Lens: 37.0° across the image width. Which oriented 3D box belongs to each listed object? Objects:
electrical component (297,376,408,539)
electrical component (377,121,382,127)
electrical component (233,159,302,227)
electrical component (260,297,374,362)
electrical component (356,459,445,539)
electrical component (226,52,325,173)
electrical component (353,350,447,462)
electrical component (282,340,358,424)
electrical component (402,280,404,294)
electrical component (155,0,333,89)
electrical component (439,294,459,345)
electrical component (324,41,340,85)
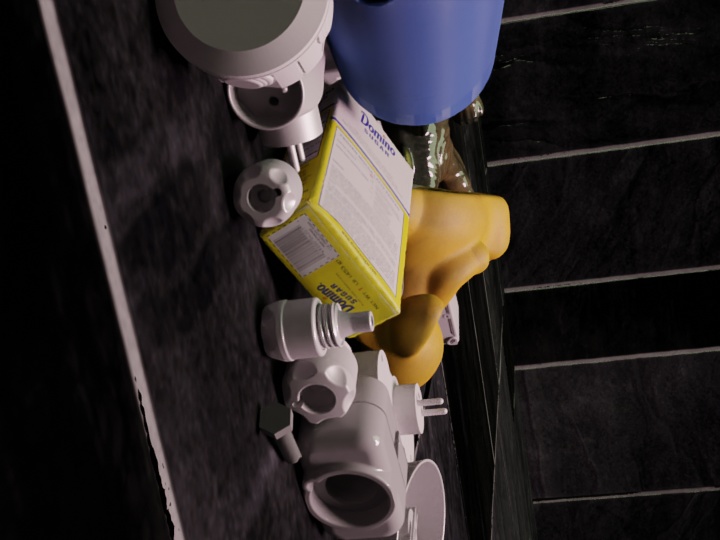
[{"bbox_3d":[-0.004,0.121,0.670,0.059,0.054,0.095,-83,162,-52],"label":"electrical component"},{"bbox_3d":[0.006,-0.099,0.901,0.040,0.040,0.046,-33,110,-78],"label":"electrical component"},{"bbox_3d":[-0.048,-0.045,0.594,0.061,0.035,0.035,-64,146,-75],"label":"electrical component"},{"bbox_3d":[-0.023,0.032,0.604,0.035,0.061,0.035,-7,90,-79],"label":"electrical component"},{"bbox_3d":[0.025,0.184,0.753,0.099,0.064,0.099,-7,90,-79],"label":"electrical component"},{"bbox_3d":[-0.044,-0.096,0.625,0.077,0.043,0.079,-74,155,-63],"label":"electrical component"},{"bbox_3d":[0.026,0.103,0.785,0.138,0.074,0.052,66,20,-57],"label":"electrical component"},{"bbox_3d":[-0.023,0.058,0.642,0.062,0.043,0.043,-82,162,-57],"label":"electrical component"},{"bbox_3d":[0.000,0.000,0.761,0.045,0.055,0.045,-7,90,-79],"label":"electrical component"},{"bbox_3d":[-0.052,-0.125,0.506,0.051,0.080,0.080,35,49,-83],"label":"electrical component"},{"bbox_3d":[0.058,0.022,1.034,0.061,0.062,0.096,-86,165,-44],"label":"electrical component"},{"bbox_3d":[-0.016,-0.188,0.797,0.059,0.054,0.095,-8,91,-79],"label":"electrical component"}]
